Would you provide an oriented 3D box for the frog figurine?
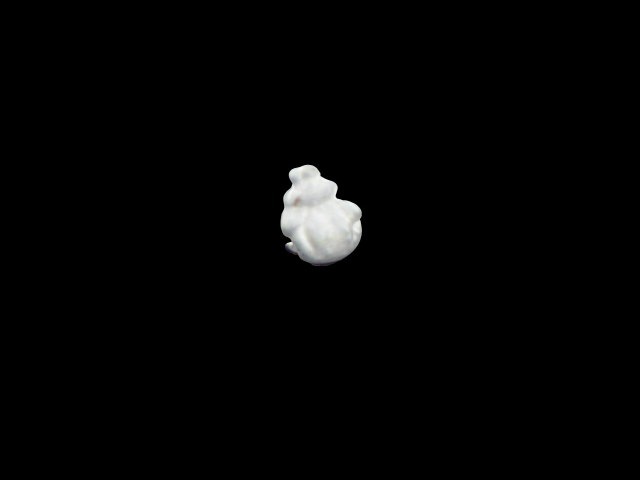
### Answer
[{"bbox_3d":[0.003,-0.043,0.850,0.137,0.156,0.125,-4,35,-5],"label":"frog figurine"}]
